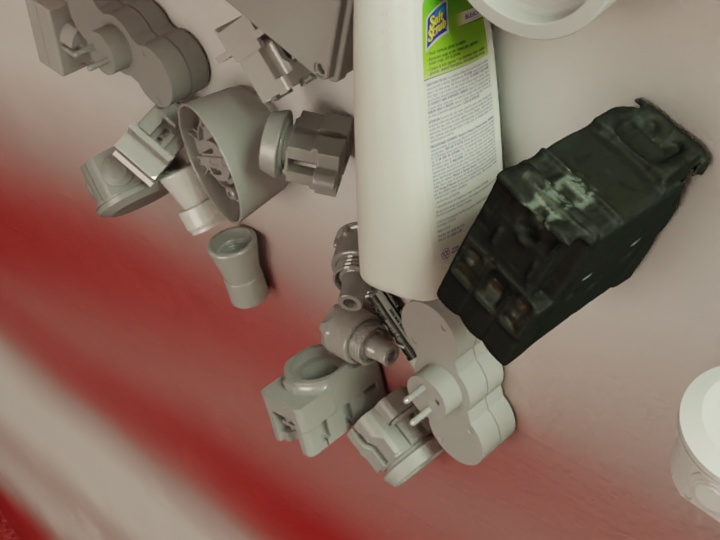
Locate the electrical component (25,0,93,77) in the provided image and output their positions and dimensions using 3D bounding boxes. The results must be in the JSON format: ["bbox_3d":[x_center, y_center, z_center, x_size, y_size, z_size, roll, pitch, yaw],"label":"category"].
[{"bbox_3d":[-0.244,-0.203,0.930,0.077,0.047,0.065,34,142,32],"label":"electrical component"}]

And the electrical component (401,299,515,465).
[{"bbox_3d":[0.058,0.080,0.752,0.052,0.074,0.138,16,130,47],"label":"electrical component"}]

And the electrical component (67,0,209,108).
[{"bbox_3d":[-0.192,-0.179,0.856,0.138,0.074,0.052,43,146,21],"label":"electrical component"}]

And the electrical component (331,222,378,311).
[{"bbox_3d":[0.000,0.000,0.763,0.048,0.062,0.048,10,142,8],"label":"electrical component"}]

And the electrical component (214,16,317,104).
[{"bbox_3d":[-0.059,-0.151,0.733,0.081,0.042,0.063,-12,110,57],"label":"electrical component"}]

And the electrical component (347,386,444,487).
[{"bbox_3d":[0.031,0.134,0.856,0.057,0.058,0.078,51,148,14],"label":"electrical component"}]

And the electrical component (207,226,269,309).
[{"bbox_3d":[-0.103,0.001,0.932,0.044,0.044,0.065,25,141,40],"label":"electrical component"}]

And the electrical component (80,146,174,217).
[{"bbox_3d":[-0.204,-0.083,0.957,0.080,0.080,0.051,-25,92,58],"label":"electrical component"}]

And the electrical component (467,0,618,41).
[{"bbox_3d":[0.092,-0.168,0.494,0.108,0.060,0.108,34,142,32],"label":"electrical component"}]

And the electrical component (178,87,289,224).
[{"bbox_3d":[-0.101,-0.089,0.824,0.099,0.064,0.099,34,142,32],"label":"electrical component"}]

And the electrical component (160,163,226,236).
[{"bbox_3d":[-0.138,-0.063,0.917,0.045,0.045,0.055,-9,111,56],"label":"electrical component"}]

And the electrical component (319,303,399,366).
[{"bbox_3d":[0.002,0.054,0.834,0.062,0.043,0.043,28,139,35],"label":"electrical component"}]

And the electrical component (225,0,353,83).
[{"bbox_3d":[-0.028,-0.188,0.643,0.109,0.056,0.108,42,146,22],"label":"electrical component"}]

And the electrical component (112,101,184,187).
[{"bbox_3d":[-0.167,-0.108,0.887,0.042,0.063,0.081,43,167,-10],"label":"electrical component"}]

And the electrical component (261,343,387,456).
[{"bbox_3d":[-0.029,0.097,0.870,0.050,0.089,0.055,19,132,44],"label":"electrical component"}]

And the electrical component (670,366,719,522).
[{"bbox_3d":[0.204,0.093,0.562,0.080,0.080,0.051,36,149,29],"label":"electrical component"}]

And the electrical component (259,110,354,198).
[{"bbox_3d":[-0.037,-0.083,0.740,0.055,0.066,0.048,13,137,5],"label":"electrical component"}]
